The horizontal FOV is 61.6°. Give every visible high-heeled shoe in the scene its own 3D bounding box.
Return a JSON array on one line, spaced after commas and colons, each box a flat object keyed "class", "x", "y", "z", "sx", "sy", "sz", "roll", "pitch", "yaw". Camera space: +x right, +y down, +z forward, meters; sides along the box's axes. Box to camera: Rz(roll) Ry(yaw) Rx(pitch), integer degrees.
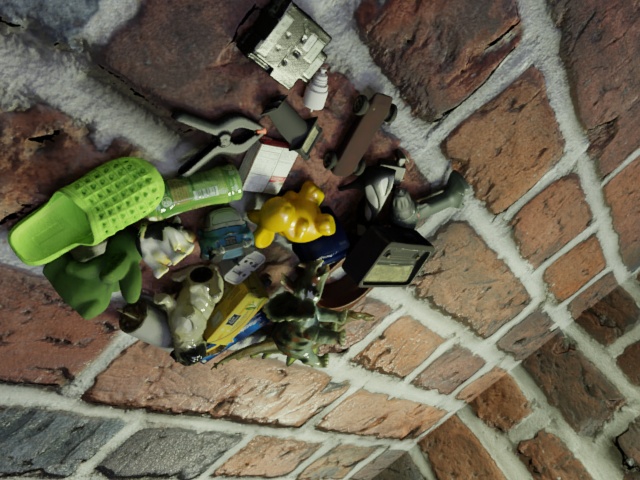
[{"class": "high-heeled shoe", "x": 0.142, "y": -0.066, "z": 1.217, "sx": 0.145, "sy": 0.086, "sz": 0.248, "roll": -12, "pitch": 134, "yaw": 27}]

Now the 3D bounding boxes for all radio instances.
[{"class": "radio", "x": 0.165, "y": 0.040, "z": 1.254, "sx": 0.229, "sy": 0.073, "sz": 0.131, "roll": 4, "pitch": 125, "yaw": -52}]

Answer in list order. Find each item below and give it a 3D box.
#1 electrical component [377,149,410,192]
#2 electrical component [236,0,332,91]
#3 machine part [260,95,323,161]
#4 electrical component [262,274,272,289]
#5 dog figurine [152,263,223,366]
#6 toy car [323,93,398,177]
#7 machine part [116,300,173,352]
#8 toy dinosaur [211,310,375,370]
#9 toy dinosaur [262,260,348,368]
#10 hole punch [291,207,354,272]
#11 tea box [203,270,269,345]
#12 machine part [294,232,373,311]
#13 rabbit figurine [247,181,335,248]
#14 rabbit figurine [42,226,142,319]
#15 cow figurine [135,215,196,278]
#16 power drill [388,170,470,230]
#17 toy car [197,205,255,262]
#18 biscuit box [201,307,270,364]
[{"class": "electrical component", "x": 0.162, "y": -0.154, "z": 1.215, "sx": 0.078, "sy": 0.045, "sz": 0.102, "roll": 4, "pitch": 132, "yaw": -2}, {"class": "electrical component", "x": -0.050, "y": -0.314, "z": 0.871, "sx": 0.115, "sy": 0.058, "sz": 0.134, "roll": -44, "pitch": 142, "yaw": 16}, {"class": "machine part", "x": -0.047, "y": -0.211, "z": 0.986, "sx": 0.138, "sy": 0.039, "sz": 0.084, "roll": 37, "pitch": 79, "yaw": -46}, {"class": "electrical component", "x": -0.148, "y": 0.125, "z": 1.277, "sx": 0.021, "sy": 0.063, "sz": 0.094, "roll": 38, "pitch": 96, "yaw": -12}, {"class": "dog figurine", "x": -0.265, "y": 0.163, "z": 1.167, "sx": 0.172, "sy": 0.121, "sz": 0.190, "roll": -40, "pitch": 146, "yaw": -34}, {"class": "toy car", "x": 0.078, "y": -0.211, "z": 1.081, "sx": 0.089, "sy": 0.053, "sz": 0.202, "roll": 7, "pitch": 131, "yaw": -27}, {"class": "machine part", "x": -0.357, "y": 0.195, "z": 1.186, "sx": 0.079, "sy": 0.079, "sz": 0.243, "roll": -38, "pitch": 144, "yaw": 5}, {"class": "toy dinosaur", "x": -0.060, "y": 0.261, "z": 1.456, "sx": 0.471, "sy": 0.105, "sz": 0.198, "roll": -7, "pitch": 139, "yaw": -24}, {"class": "toy dinosaur", "x": -0.048, "y": 0.210, "z": 1.253, "sx": 0.192, "sy": 0.131, "sz": 0.404, "roll": 17, "pitch": 141, "yaw": -4}, {"class": "hole punch", "x": -0.002, "y": -0.004, "z": 1.204, "sx": 0.142, "sy": 0.116, "sz": 0.092, "roll": -19, "pitch": 133, "yaw": -19}, {"class": "tea box", "x": -0.204, "y": 0.149, "z": 1.231, "sx": 0.169, "sy": 0.098, "sz": 0.068, "roll": -46, "pitch": 141, "yaw": 19}, {"class": "machine part", "x": 0.050, "y": 0.085, "z": 1.357, "sx": 0.201, "sy": 0.087, "sz": 0.201, "roll": -43, "pitch": 140, "yaw": 12}, {"class": "rabbit figurine", "x": -0.072, "y": -0.052, "z": 1.087, "sx": 0.162, "sy": 0.122, "sz": 0.173, "roll": -16, "pitch": 174, "yaw": 20}, {"class": "rabbit figurine", "x": -0.386, "y": 0.047, "z": 0.965, "sx": 0.170, "sy": 0.159, "sz": 0.121, "roll": -47, "pitch": 133, "yaw": -7}, {"class": "cow figurine", "x": -0.288, "y": -0.002, "z": 0.998, "sx": 0.068, "sy": 0.167, "sz": 0.098, "roll": -38, "pitch": 102, "yaw": 9}, {"class": "power drill", "x": 0.260, "y": -0.089, "z": 1.307, "sx": 0.207, "sy": 0.086, "sz": 0.231, "roll": -32, "pitch": 153, "yaw": -14}, {"class": "toy car", "x": -0.188, "y": -0.015, "z": 1.052, "sx": 0.109, "sy": 0.162, "sz": 0.102, "roll": -14, "pitch": 95, "yaw": -14}, {"class": "biscuit box", "x": -0.227, "y": 0.221, "z": 1.323, "sx": 0.203, "sy": 0.059, "sz": 0.062, "roll": -33, "pitch": 143, "yaw": -1}]
